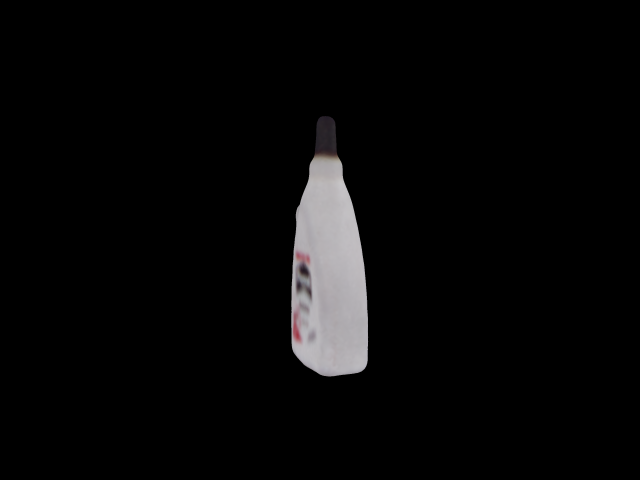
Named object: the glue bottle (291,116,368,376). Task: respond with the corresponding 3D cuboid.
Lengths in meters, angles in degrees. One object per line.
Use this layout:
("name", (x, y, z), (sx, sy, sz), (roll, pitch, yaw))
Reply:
("glue bottle", (0.004, 0.001, 0.400), (0.037, 0.173, 0.078), (-1, 4, -23))
